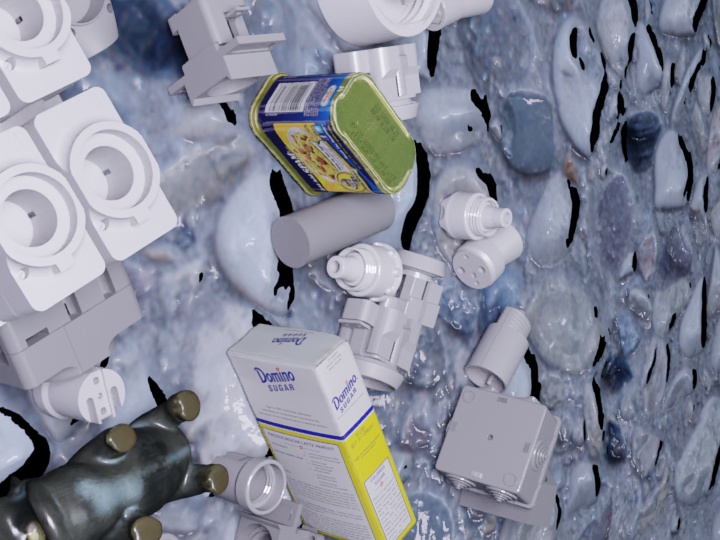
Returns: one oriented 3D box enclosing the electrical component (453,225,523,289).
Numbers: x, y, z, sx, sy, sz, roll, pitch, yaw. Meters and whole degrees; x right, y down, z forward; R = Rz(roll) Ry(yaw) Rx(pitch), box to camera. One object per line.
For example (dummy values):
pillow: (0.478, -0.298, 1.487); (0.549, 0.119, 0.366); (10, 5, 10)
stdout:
electrical component: (0.117, -0.014, 0.985); (0.055, 0.045, 0.045); (-42, 124, -37)

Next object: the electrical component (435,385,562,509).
electrical component: (0.125, 0.158, 0.977); (0.048, 0.100, 0.099); (47, 60, -55)

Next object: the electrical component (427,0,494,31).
electrical component: (0.078, -0.230, 0.919); (0.065, 0.044, 0.044); (-33, 119, -36)

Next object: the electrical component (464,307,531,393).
electrical component: (0.136, 0.071, 1.019); (0.081, 0.043, 0.043); (-57, 132, -27)

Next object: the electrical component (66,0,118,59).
electrical component: (-0.169, -0.174, 0.643); (0.079, 0.044, 0.077); (-46, 126, -34)

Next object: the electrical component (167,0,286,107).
electrical component: (-0.094, -0.148, 0.715); (0.042, 0.081, 0.063); (-16, 85, -46)

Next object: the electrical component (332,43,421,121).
electrical component: (0.016, -0.145, 0.846); (0.078, 0.058, 0.057); (-20, 107, -46)

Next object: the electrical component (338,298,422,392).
electrical component: (0.012, 0.063, 0.869); (0.078, 0.058, 0.057); (33, 67, -45)

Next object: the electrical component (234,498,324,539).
electrical component: (-0.063, 0.214, 0.815); (0.064, 0.042, 0.081); (28, 74, -50)

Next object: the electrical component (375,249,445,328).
electrical component: (0.044, 0.015, 0.907); (0.066, 0.048, 0.055); (19, 88, -49)

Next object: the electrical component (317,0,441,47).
electrical component: (0.022, -0.231, 0.839); (0.108, 0.060, 0.108); (-8, 101, -48)

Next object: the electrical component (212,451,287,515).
electrical component: (-0.083, 0.153, 0.780); (0.040, 0.046, 0.040); (-8, 101, -48)

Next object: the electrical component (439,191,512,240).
electrical component: (0.105, -0.047, 0.954); (0.043, 0.062, 0.043); (-8, 101, -48)

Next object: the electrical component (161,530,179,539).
electrical component: (-0.165, 0.203, 0.684); (0.095, 0.059, 0.053); (-30, 117, -43)

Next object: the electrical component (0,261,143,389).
electrical component: (-0.183, 0.030, 0.649); (0.089, 0.050, 0.055); (-36, 121, -39)

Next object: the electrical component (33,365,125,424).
electrical component: (-0.174, 0.075, 0.668); (0.040, 0.046, 0.040); (-7, 100, -48)

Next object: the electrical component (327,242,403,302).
electrical component: (0.000, 0.000, 0.851); (0.062, 0.048, 0.048); (7, 90, -51)

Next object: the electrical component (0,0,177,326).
electrical component: (-0.191, -0.078, 0.582); (0.105, 0.060, 0.186); (-39, 106, -39)
